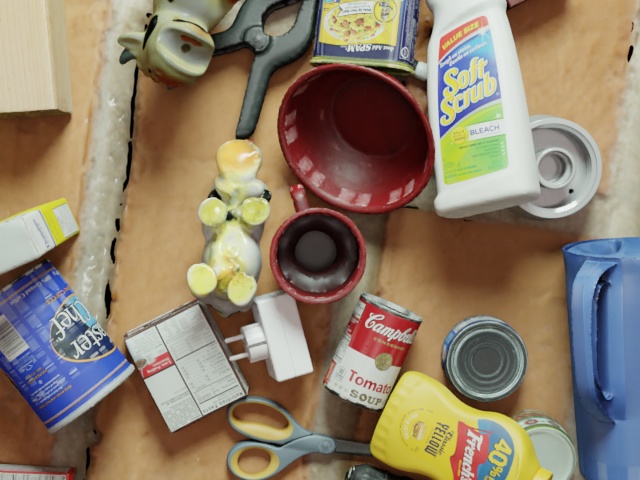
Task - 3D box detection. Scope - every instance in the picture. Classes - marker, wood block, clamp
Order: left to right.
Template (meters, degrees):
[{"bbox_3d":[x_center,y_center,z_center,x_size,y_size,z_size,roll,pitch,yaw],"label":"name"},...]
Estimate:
[{"bbox_3d":[-0.298,-0.223,1.026,0.091,0.090,0.206,-4,94,-1],"label":"wood block"},{"bbox_3d":[-0.072,-0.197,1.058,0.120,0.039,0.171,37,87,-2],"label":"clamp"},{"bbox_3d":[0.126,-0.161,1.073,0.121,0.020,0.020,22,94,-2],"label":"marker"}]

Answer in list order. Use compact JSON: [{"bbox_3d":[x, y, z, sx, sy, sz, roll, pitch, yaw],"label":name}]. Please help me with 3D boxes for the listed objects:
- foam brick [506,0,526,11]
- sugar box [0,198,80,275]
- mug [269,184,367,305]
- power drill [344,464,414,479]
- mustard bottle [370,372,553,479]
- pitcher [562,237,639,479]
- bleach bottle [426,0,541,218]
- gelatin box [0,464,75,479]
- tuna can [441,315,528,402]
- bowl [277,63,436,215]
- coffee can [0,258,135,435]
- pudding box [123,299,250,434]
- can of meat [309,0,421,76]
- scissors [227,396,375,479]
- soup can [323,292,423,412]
[{"bbox_3d":[0.206,-0.266,1.051,0.078,0.053,0.051,-27,94,2],"label":"foam brick"},{"bbox_3d":[-0.291,0.003,0.999,0.093,0.176,0.048,-23,95,1],"label":"sugar box"},{"bbox_3d":[-0.007,0.001,1.052,0.093,0.081,0.117,-21,95,1],"label":"mug"},{"bbox_3d":[0.079,0.339,1.092,0.184,0.057,0.188,26,94,-3],"label":"power drill"},{"bbox_3d":[0.150,0.210,1.043,0.192,0.058,0.096,25,90,22],"label":"mustard bottle"},{"bbox_3d":[0.301,0.121,1.040,0.149,0.145,0.243,-3,97,-4],"label":"pitcher"},{"bbox_3d":[0.142,-0.153,1.028,0.103,0.068,0.251,-13,81,25],"label":"bleach bottle"},{"bbox_3d":[-0.297,0.270,1.094,0.089,0.030,0.073,2,93,-1],"label":"gelatin box"},{"bbox_3d":[0.168,0.121,1.089,0.086,0.034,0.086,0,94,-1],"label":"tuna can"},{"bbox_3d":[0.042,-0.107,1.037,0.162,0.055,0.162,14,127,18],"label":"bowl"},{"bbox_3d":[-0.264,0.104,1.045,0.103,0.103,0.140,-37,94,2],"label":"coffee can"},{"bbox_3d":[-0.135,0.126,1.082,0.090,0.039,0.113,-26,97,0],"label":"pudding box"},{"bbox_3d":[0.046,-0.207,1.040,0.102,0.057,0.084,7,92,19],"label":"can of meat"},{"bbox_3d":[-0.008,0.226,1.103,0.201,0.016,0.096,24,95,-3],"label":"scissors"},{"bbox_3d":[0.052,0.112,1.069,0.068,0.068,0.102,23,94,-3],"label":"soup can"}]
